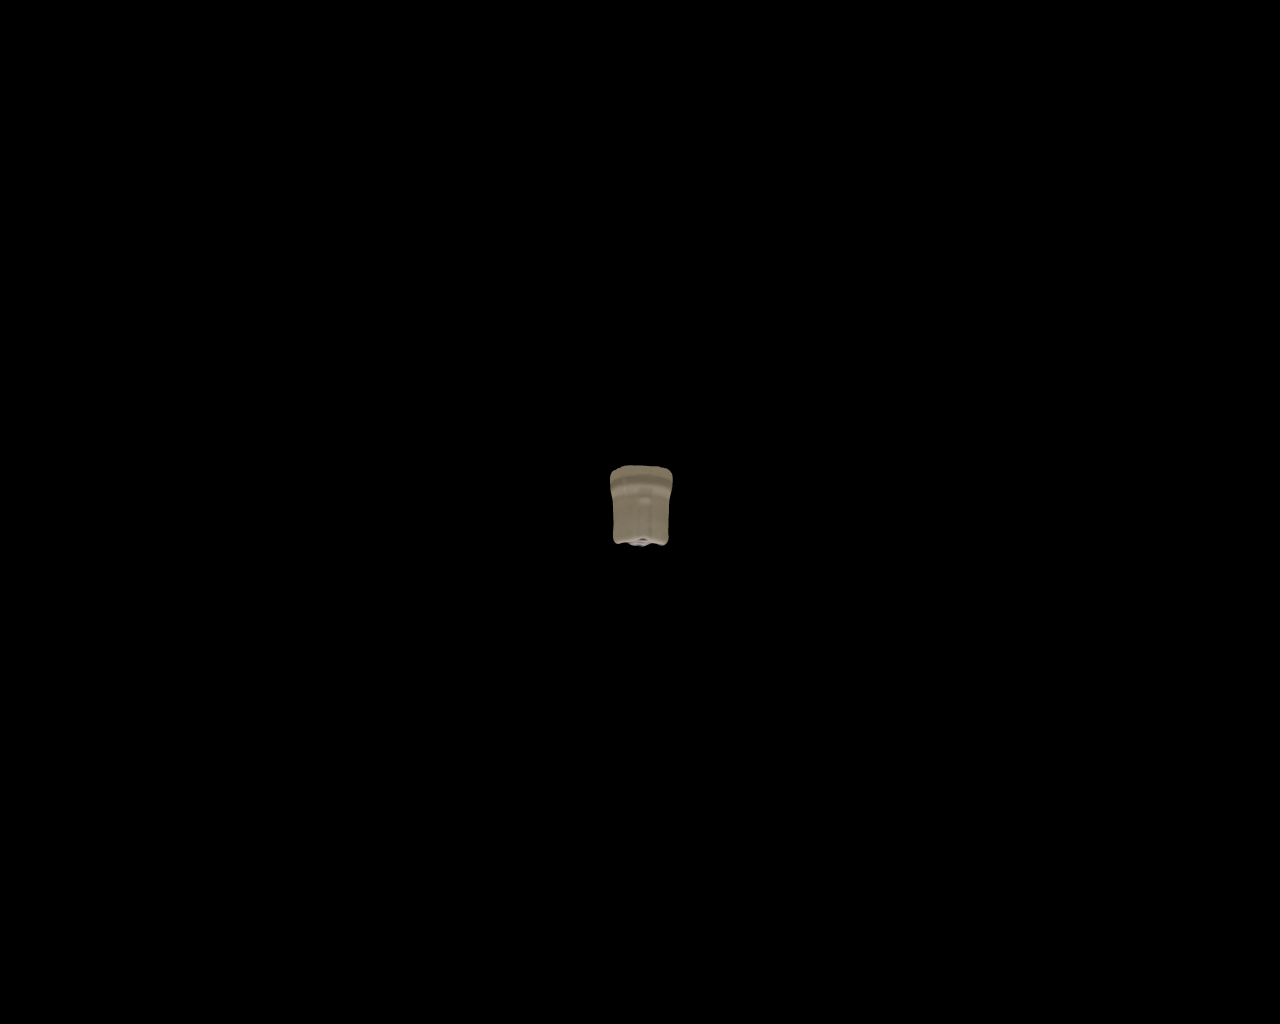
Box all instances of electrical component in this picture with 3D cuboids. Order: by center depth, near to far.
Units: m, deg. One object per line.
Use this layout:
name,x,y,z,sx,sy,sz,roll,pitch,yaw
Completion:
electrical component,0.001,-0.003,0.650,0.040,0.046,0.040,0,-15,0
